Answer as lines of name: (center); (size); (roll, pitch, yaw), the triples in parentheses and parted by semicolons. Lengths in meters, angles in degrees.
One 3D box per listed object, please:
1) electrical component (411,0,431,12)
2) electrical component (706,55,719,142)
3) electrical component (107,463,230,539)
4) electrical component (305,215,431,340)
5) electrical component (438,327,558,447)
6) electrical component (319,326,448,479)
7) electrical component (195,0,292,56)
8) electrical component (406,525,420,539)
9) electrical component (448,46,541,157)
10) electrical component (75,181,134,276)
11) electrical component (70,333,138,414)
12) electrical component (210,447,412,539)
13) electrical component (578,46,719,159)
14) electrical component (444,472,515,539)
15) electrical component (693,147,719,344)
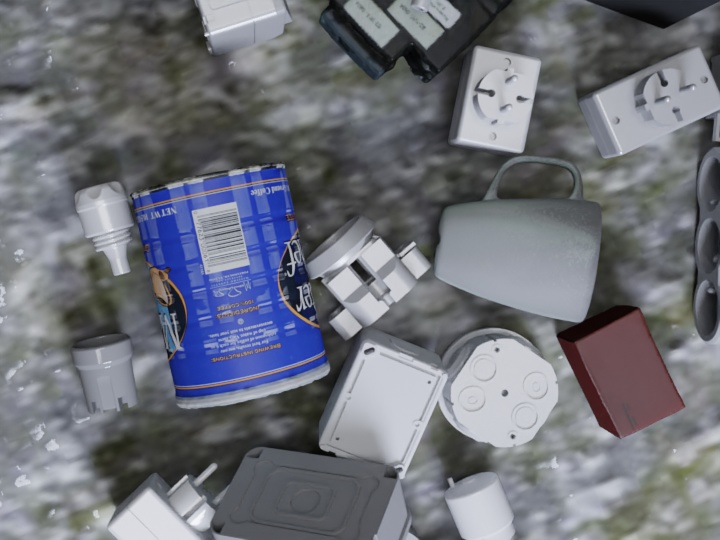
electrical component: (0.047, -0.194, 0.681); (0.035, 0.035, 0.061); (19, 92, -6)
electrical component: (0.314, -0.125, 0.750); (0.121, 0.063, 0.078); (4, 92, -5)
electrical component: (-0.119, 0.165, 0.730); (0.077, 0.047, 0.065); (-43, 95, -2)
electrical component: (0.000, 0.000, 0.730); (0.078, 0.058, 0.057); (-41, 98, -3)
electrical component: (0.095, 0.081, 0.745); (0.080, 0.051, 0.080); (0, 92, -5)
electrical component: (0.012, 0.094, 0.736); (0.062, 0.061, 0.096); (22, 98, -6)
electrical component: (-0.079, -0.182, 0.695); (0.061, 0.096, 0.061); (-19, 94, -5)
electrical component: (-0.019, 0.217, 0.728); (0.138, 0.074, 0.052); (-21, 94, -4)
electrical component: (0.094, -0.115, 0.724); (0.047, 0.077, 0.065); (11, 91, -6)
electrical component: (-0.169, -0.027, 0.725); (0.035, 0.035, 0.061); (-15, 96, -4)
electrical component: (-0.171, 0.070, 0.726); (0.040, 0.040, 0.046); (-10, 99, -5)
electrical component: (-0.030, 0.168, 0.701); (0.113, 0.078, 0.057); (4, 130, 21)
electrical component: (0.205, -0.116, 0.734); (0.083, 0.076, 0.047); (-25, 94, -4)
electrical component: (0.089, 0.178, 0.753); (0.040, 0.040, 0.078); (-23, 94, -4)
electrical component: (0.281, -0.016, 0.757); (0.074, 0.052, 0.138); (1, 92, -5)
